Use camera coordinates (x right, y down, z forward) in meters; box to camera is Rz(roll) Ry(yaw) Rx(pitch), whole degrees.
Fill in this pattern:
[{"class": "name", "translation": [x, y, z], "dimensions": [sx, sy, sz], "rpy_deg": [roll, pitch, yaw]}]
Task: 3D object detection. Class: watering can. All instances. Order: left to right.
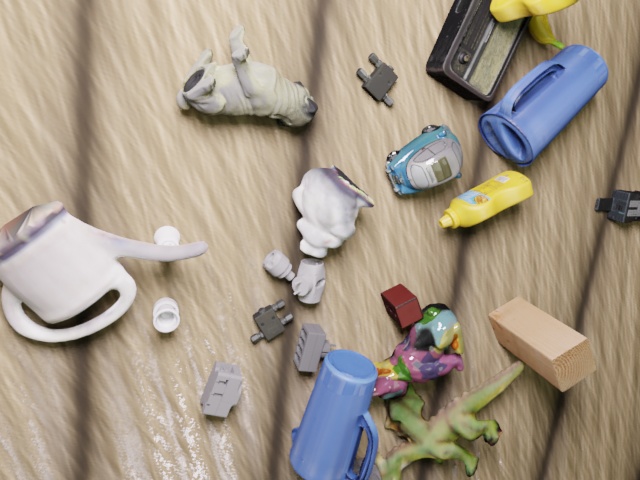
[{"class": "watering can", "translation": [-0.370, 0.031, 0.812], "dimensions": [0.346, 0.106, 0.221], "rpy_deg": [-32, 114, 8]}]

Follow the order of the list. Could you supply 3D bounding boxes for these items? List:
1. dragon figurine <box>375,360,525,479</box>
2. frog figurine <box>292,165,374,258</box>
[{"class": "dragon figurine", "translation": [0.262, 0.391, 1.150], "dimensions": [0.241, 0.123, 0.409], "rpy_deg": [30, 93, -16]}, {"class": "frog figurine", "translation": [0.003, -0.047, 0.930], "dimensions": [0.138, 0.123, 0.158], "rpy_deg": [41, 100, 8]}]
